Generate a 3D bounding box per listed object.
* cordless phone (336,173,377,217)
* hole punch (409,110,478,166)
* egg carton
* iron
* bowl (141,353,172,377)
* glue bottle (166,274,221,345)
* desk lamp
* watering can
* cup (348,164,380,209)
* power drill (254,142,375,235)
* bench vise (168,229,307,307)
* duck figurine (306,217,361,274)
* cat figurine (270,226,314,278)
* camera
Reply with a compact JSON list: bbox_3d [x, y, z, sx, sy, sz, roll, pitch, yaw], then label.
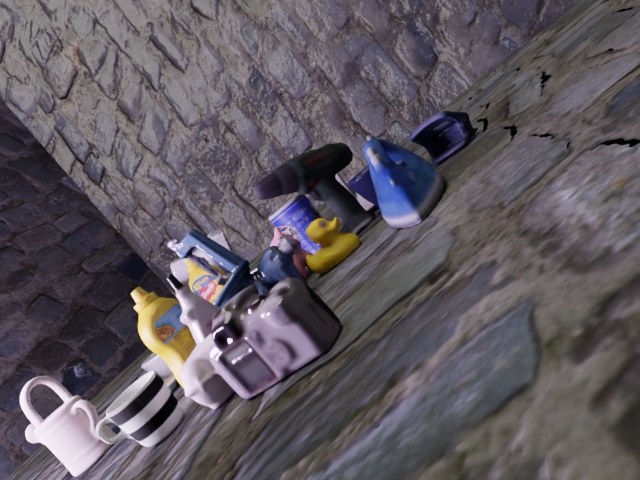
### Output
[{"bbox_3d":[0.067,-0.141,1.298,0.147,0.185,0.094,-39,6,6],"label":"cordless phone"},{"bbox_3d":[0.252,-0.219,1.177,0.108,0.091,0.101,-35,7,42],"label":"hole punch"},{"bbox_3d":[-0.125,0.158,0.769,0.107,0.069,0.150,-39,5,4],"label":"egg carton"},{"bbox_3d":[0.116,-0.109,0.923,0.118,0.141,0.258,-39,6,13],"label":"iron"},{"bbox_3d":[-0.301,0.244,1.251,0.167,0.075,0.167,-39,5,5],"label":"bowl"},{"bbox_3d":[-0.177,0.121,0.882,0.037,0.173,0.078,-35,8,41],"label":"glue bottle"},{"bbox_3d":[-0.281,0.104,1.531,0.203,0.213,0.118,-40,6,-5],"label":"desk lamp"},{"bbox_3d":[-0.495,0.348,1.092,0.173,0.194,0.101,-39,6,4],"label":"watering can"},{"bbox_3d":[0.128,-0.116,1.154,0.118,0.095,0.091,-41,6,-12],"label":"cup"},{"bbox_3d":[0.006,-0.090,1.174,0.230,0.208,0.075,-43,6,-27],"label":"power drill"},{"bbox_3d":[-0.141,0.048,0.982,0.207,0.220,0.121,-40,6,-5],"label":"bench vise"},{"bbox_3d":[0.009,0.004,1.034,0.104,0.086,0.077,-39,6,13],"label":"duck figurine"},{"bbox_3d":[-0.061,0.024,1.186,0.067,0.118,0.127,-41,6,-13],"label":"cat figurine"},{"bbox_3d":[-0.050,0.088,0.661,0.143,0.101,0.137,-37,6,29],"label":"camera"}]
